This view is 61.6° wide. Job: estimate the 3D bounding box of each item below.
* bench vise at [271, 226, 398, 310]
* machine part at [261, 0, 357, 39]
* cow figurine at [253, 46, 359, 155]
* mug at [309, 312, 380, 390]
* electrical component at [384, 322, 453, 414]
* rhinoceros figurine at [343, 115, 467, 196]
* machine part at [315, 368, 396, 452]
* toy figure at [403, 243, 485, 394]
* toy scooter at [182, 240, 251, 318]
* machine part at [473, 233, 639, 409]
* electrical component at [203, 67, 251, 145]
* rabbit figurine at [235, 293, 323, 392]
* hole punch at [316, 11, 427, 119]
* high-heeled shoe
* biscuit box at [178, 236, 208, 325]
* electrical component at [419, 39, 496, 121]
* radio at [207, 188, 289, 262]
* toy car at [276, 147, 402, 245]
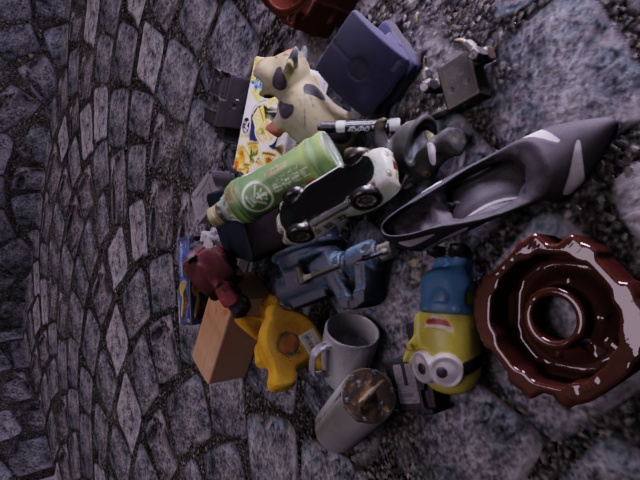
[{"bbox_3d":[0.006,-0.003,0.826,0.224,0.129,0.240,-29,71,45],"label":"bench vise"},{"bbox_3d":[-0.012,-0.453,0.873,0.202,0.087,0.201,53,128,36],"label":"machine part"},{"bbox_3d":[-0.023,-0.210,0.832,0.195,0.085,0.127,40,114,0],"label":"cow figurine"},{"bbox_3d":[0.033,0.178,0.804,0.081,0.109,0.107,34,130,40],"label":"mug"},{"bbox_3d":[0.129,0.171,0.723,0.075,0.048,0.119,-18,78,50],"label":"electrical component"},{"bbox_3d":[0.110,-0.107,0.726,0.190,0.073,0.112,-26,69,49],"label":"rhinoceros figurine"},{"bbox_3d":[0.046,0.245,0.764,0.243,0.079,0.079,111,141,-53],"label":"machine part"},{"bbox_3d":[0.162,0.097,0.656,0.082,0.089,0.180,169,108,-66],"label":"toy figure"},{"bbox_3d":[-0.187,0.050,0.924,0.075,0.135,0.184,-42,31,-1],"label":"toy scooter"},{"bbox_3d":[0.252,0.081,0.561,0.179,0.056,0.179,0,90,50],"label":"machine part"},{"bbox_3d":[-0.156,-0.251,1.030,0.058,0.115,0.134,36,118,50],"label":"electrical component"},{"bbox_3d":[-0.075,0.180,0.917,0.162,0.122,0.173,49,159,9],"label":"rabbit figurine"},{"bbox_3d":[0.069,-0.249,0.770,0.142,0.092,0.116,-48,58,35],"label":"hole punch"},{"bbox_3d":[0.179,-0.061,0.581,0.248,0.145,0.086,-43,58,45],"label":"high-heeled shoe"},{"bbox_3d":[-0.286,0.092,1.235,0.059,0.063,0.202,-7,85,51],"label":"biscuit box"},{"bbox_3d":[0.170,-0.203,0.673,0.102,0.045,0.078,-14,77,51],"label":"electrical component"},{"bbox_3d":[-0.136,-0.036,0.974,0.230,0.073,0.131,6,114,68],"label":"radio"},{"bbox_3d":[0.018,-0.056,0.721,0.202,0.056,0.073,-28,58,34],"label":"toy car"}]
